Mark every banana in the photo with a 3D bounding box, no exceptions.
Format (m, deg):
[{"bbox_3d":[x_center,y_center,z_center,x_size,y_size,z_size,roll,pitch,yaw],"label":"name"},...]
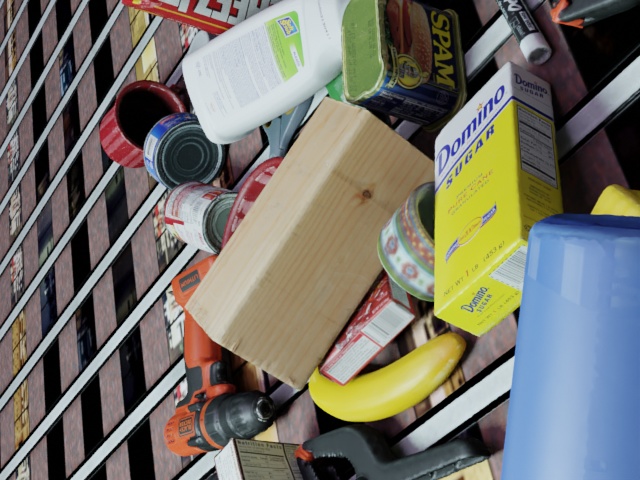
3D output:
[{"bbox_3d":[0.042,0.111,0.850,0.198,0.037,0.069,-11,70,56],"label":"banana"}]

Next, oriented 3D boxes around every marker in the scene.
[{"bbox_3d":[0.144,-0.178,0.803,0.020,0.020,0.121,-51,40,36],"label":"marker"}]

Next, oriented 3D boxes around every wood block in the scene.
[{"bbox_3d":[-0.005,0.001,0.845,0.206,0.090,0.090,-56,26,0],"label":"wood block"}]

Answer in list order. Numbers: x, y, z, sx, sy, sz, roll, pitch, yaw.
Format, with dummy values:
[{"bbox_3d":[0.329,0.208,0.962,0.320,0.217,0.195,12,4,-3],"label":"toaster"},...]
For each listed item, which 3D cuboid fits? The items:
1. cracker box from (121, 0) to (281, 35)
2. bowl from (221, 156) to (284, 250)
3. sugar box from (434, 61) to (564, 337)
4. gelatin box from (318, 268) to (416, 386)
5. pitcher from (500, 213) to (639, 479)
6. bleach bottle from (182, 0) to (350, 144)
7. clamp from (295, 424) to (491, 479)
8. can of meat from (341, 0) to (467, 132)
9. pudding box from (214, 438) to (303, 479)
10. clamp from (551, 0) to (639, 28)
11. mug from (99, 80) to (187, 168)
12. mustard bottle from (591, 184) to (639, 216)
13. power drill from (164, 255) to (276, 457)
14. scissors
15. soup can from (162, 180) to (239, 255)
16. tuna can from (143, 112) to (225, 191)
[{"bbox_3d":[-0.088,-0.315,1.075,0.072,0.164,0.214,30,105,59],"label":"cracker box"},{"bbox_3d":[-0.031,0.007,0.981,0.162,0.055,0.162,-25,59,52],"label":"bowl"},{"bbox_3d":[0.119,-0.032,0.726,0.093,0.048,0.176,-47,28,40],"label":"sugar box"},{"bbox_3d":[0.033,0.063,0.853,0.089,0.030,0.073,-46,23,20],"label":"gelatin box"},{"bbox_3d":[0.165,0.112,0.543,0.145,0.149,0.243,-165,77,-66],"label":"pitcher"},{"bbox_3d":[-0.026,-0.168,0.986,0.251,0.067,0.102,-15,99,48],"label":"bleach bottle"},{"bbox_3d":[0.043,0.210,0.817,0.210,0.036,0.164,10,90,57],"label":"clamp"},{"bbox_3d":[0.065,-0.146,0.855,0.058,0.083,0.102,-30,55,50],"label":"can of meat"},{"bbox_3d":[-0.032,0.221,0.880,0.039,0.089,0.113,-54,40,33],"label":"pudding box"},{"bbox_3d":[0.207,-0.218,0.698,0.172,0.039,0.120,-46,44,41],"label":"clamp"},{"bbox_3d":[-0.211,-0.144,1.294,0.082,0.093,0.117,-26,27,57],"label":"mug"},{"bbox_3d":[0.170,0.070,0.644,0.096,0.058,0.192,45,118,47],"label":"mustard bottle"},{"bbox_3d":[-0.100,0.114,1.052,0.185,0.057,0.187,-27,58,52],"label":"power drill"},{"bbox_3d":[-0.032,-0.090,1.052,0.096,0.016,0.202,-35,52,48],"label":"scissors"},{"bbox_3d":[-0.113,-0.023,1.108,0.102,0.068,0.068,17,94,58],"label":"soup can"},{"bbox_3d":[-0.148,-0.095,1.169,0.034,0.086,0.086,35,110,54],"label":"tuna can"}]
